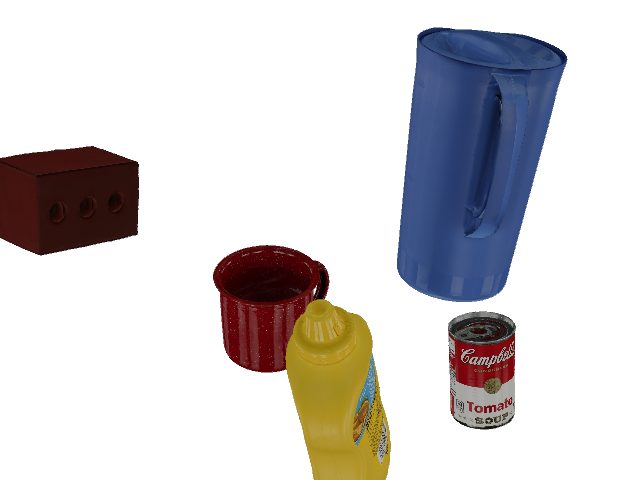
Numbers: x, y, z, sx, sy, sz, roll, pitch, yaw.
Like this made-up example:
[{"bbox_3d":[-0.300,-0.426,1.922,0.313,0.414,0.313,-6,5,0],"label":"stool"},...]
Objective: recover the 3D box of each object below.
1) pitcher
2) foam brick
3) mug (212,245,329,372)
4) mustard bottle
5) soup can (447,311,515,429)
[{"bbox_3d":[0.140,-0.065,0.982,0.145,0.243,0.149,24,30,32],"label":"pitcher"},{"bbox_3d":[-0.164,-0.028,0.692,0.051,0.053,0.078,21,25,40],"label":"foam brick"},{"bbox_3d":[-0.039,0.058,0.958,0.117,0.081,0.093,-28,42,-36],"label":"mug"},{"bbox_3d":[0.013,0.106,0.743,0.058,0.096,0.191,3,-40,13],"label":"mustard bottle"},{"bbox_3d":[0.165,0.133,1.094,0.068,0.102,0.068,-4,22,1],"label":"soup can"}]
